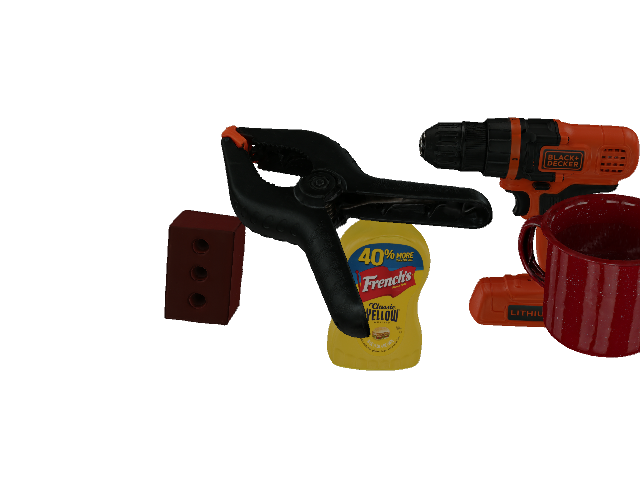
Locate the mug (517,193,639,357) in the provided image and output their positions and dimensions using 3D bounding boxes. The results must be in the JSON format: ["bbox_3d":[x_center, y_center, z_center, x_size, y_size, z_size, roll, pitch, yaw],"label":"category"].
[{"bbox_3d":[0.185,0.021,0.732,0.117,0.081,0.093,23,40,36],"label":"mug"}]

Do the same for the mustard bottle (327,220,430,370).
[{"bbox_3d":[0.062,0.035,1.082,0.096,0.192,0.058,3,16,-7],"label":"mustard bottle"}]

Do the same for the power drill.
[{"bbox_3d":[0.174,-0.017,0.933,0.184,0.188,0.057,3,27,4],"label":"power drill"}]

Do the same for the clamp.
[{"bbox_3d":[-0.001,-0.013,0.621,0.172,0.039,0.120,23,49,27],"label":"clamp"}]

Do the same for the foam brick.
[{"bbox_3d":[-0.091,0.021,0.847,0.053,0.078,0.051,6,14,6],"label":"foam brick"}]
